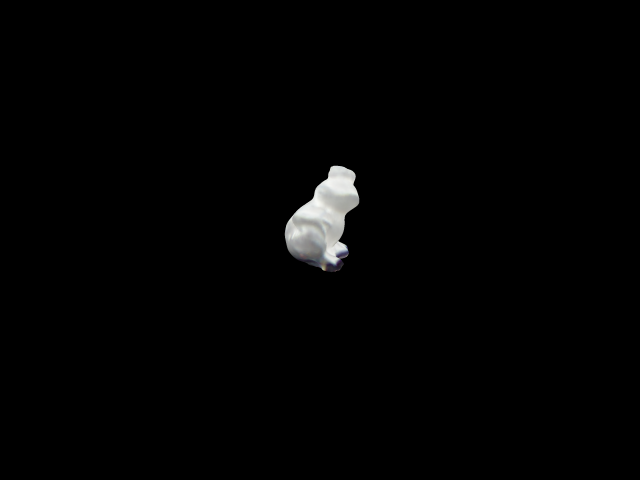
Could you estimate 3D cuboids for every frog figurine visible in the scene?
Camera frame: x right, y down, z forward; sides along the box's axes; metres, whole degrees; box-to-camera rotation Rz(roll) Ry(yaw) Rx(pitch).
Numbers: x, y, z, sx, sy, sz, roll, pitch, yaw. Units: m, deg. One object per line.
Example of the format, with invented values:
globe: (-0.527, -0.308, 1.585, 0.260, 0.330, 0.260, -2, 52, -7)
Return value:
frog figurine: (0.003, -0.043, 0.850, 0.123, 0.158, 0.139, 8, 16, 30)
